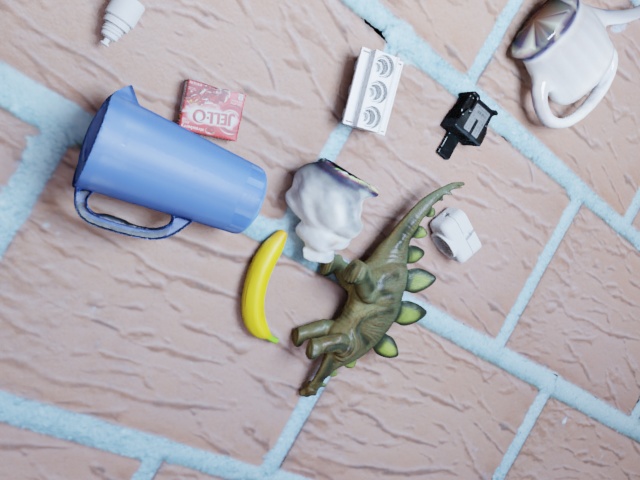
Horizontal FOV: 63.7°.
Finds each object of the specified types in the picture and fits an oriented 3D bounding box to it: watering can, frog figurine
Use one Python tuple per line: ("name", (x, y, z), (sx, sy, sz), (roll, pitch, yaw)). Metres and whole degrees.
("watering can", (0.496, -0.381, 0.972), (0.222, 0.105, 0.349), (36, 86, -25))
("frog figurine", (0.002, -0.041, 0.822), (0.138, 0.123, 0.158), (30, 99, 6))
